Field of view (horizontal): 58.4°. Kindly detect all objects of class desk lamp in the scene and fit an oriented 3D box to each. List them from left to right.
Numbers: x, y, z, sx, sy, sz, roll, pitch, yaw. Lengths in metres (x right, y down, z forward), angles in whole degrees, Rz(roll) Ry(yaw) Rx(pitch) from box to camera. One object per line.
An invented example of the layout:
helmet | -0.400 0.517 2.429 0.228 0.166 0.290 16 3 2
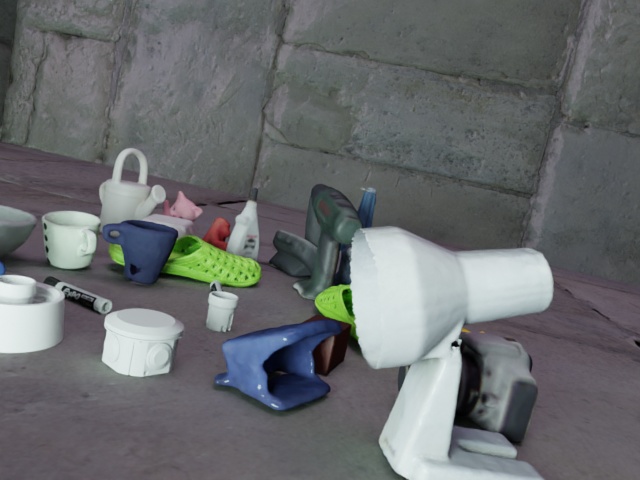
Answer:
desk lamp | 0.112 0.100 0.512 0.203 0.213 0.118 11 8 -11

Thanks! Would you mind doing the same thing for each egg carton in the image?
egg carton | -0.320 -0.009 1.194 0.107 0.069 0.150 12 7 -5

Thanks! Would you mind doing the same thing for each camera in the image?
camera | 0.159 0.150 0.656 0.137 0.101 0.143 10 8 -13

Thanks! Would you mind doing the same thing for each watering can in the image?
watering can | -0.417 -0.104 1.268 0.172 0.194 0.101 13 7 4

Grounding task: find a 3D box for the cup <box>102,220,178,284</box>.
cup | -0.291 0.021 0.914 0.118 0.095 0.091 6 9 -37

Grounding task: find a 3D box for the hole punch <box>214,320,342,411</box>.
hole punch | -0.044 0.117 0.607 0.100 0.091 0.109 17 9 32

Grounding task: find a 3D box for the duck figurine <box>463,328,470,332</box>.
duck figurine | 0.218 0.136 0.915 0.104 0.086 0.078 15 8 19

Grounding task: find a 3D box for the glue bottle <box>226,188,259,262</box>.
glue bottle | -0.148 -0.021 1.160 0.037 0.173 0.078 16 8 27

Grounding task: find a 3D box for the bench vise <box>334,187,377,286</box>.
bench vise | 0.099 -0.004 1.256 0.121 0.220 0.207 11 8 -10

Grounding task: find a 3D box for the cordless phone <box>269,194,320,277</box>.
cordless phone | -0.036 -0.018 1.272 0.094 0.185 0.147 6 10 -41

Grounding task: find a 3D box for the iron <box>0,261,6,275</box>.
iron | -0.510 -0.018 0.672 0.258 0.141 0.119 13 7 6

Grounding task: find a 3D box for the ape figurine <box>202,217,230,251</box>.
ape figurine | -0.216 -0.002 1.224 0.076 0.092 0.078 12 7 -2

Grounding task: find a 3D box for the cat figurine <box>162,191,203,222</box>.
cat figurine | -0.336 -0.059 1.353 0.127 0.118 0.067 19 10 42

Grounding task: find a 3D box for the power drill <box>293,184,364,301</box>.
power drill | 0.010 0.004 1.092 0.076 0.208 0.229 9 8 -21

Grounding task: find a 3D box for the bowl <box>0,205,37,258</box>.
bowl | -0.519 -0.010 0.856 0.167 0.075 0.167 12 7 -1
